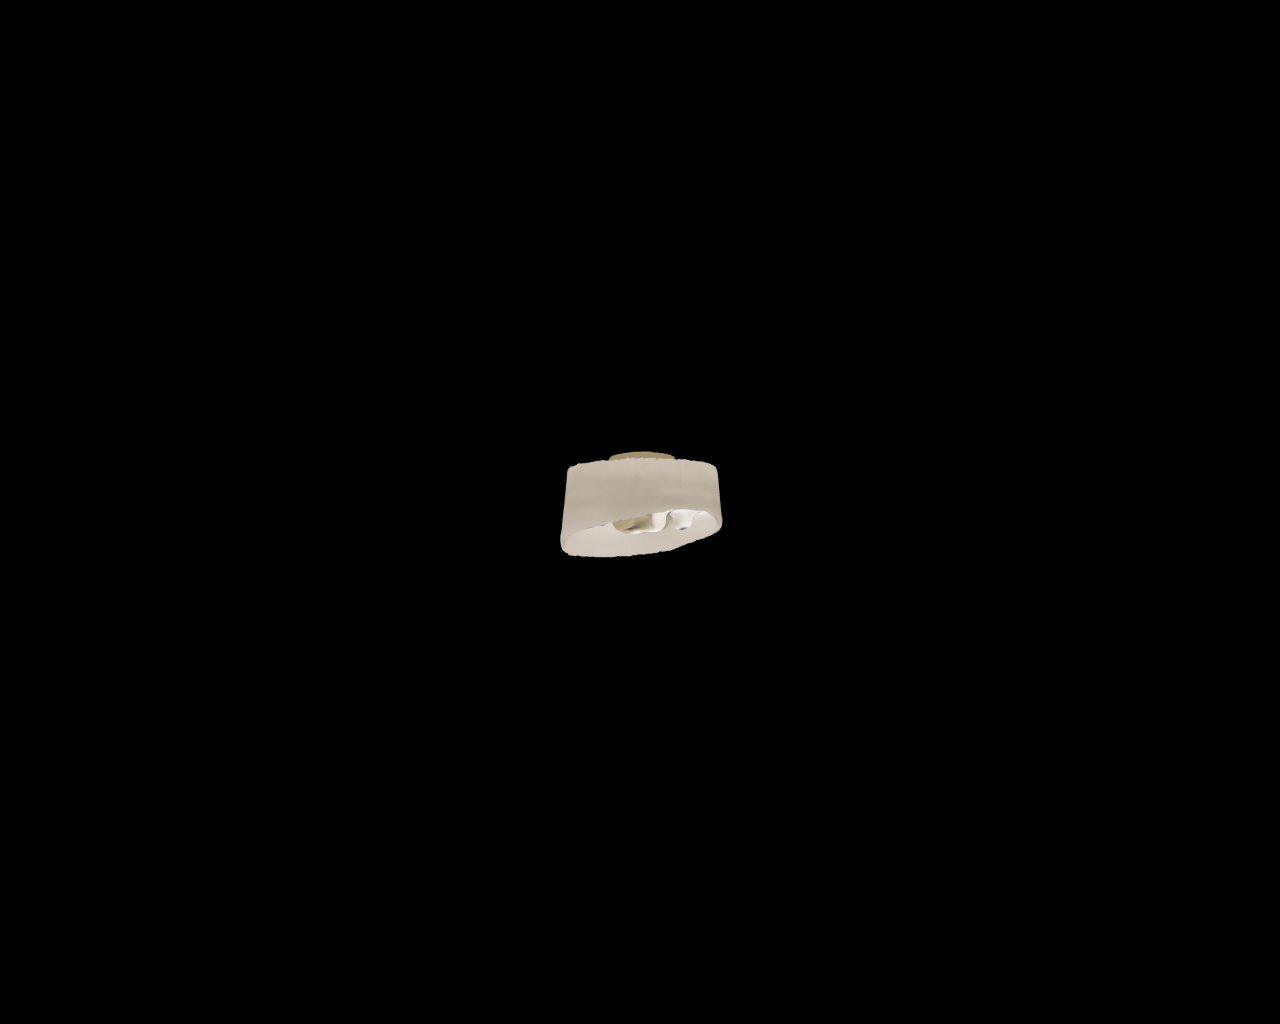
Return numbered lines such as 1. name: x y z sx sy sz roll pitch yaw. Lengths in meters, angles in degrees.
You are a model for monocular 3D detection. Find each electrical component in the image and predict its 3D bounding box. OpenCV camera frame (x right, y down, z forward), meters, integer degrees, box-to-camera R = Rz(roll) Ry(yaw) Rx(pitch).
1. electrical component: 0.001 -0.003 0.650 0.099 0.064 0.099 0 -5 0
